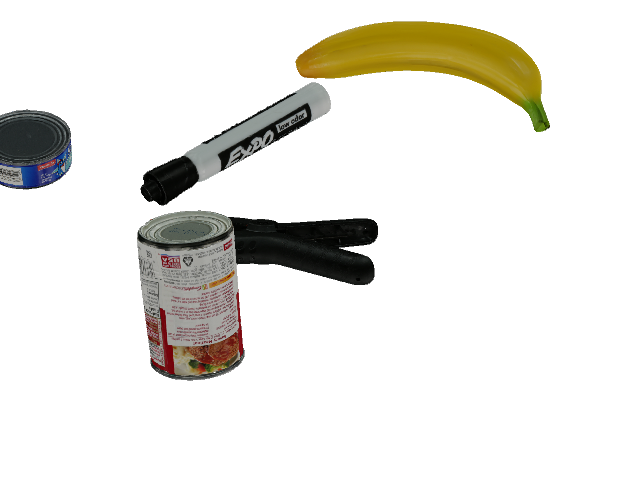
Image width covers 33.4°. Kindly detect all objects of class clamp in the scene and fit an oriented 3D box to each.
[{"bbox_3d":[-0.046,0.004,0.934,0.210,0.036,0.164,3,12,-3],"label":"clamp"}]

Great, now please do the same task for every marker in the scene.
[{"bbox_3d":[-0.043,-0.051,0.560,0.120,0.020,0.020,-33,18,-31],"label":"marker"}]

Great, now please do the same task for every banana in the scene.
[{"bbox_3d":[0.082,-0.135,0.803,0.198,0.069,0.037,14,-35,15],"label":"banana"}]

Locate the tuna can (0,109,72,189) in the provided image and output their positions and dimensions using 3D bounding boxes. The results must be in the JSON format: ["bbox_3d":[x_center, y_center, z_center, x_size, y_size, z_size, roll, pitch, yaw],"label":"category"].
[{"bbox_3d":[-0.283,-0.088,1.029,0.086,0.034,0.086,3,42,-3],"label":"tuna can"}]

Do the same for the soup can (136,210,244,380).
[{"bbox_3d":[-0.091,0.037,0.751,0.068,0.102,0.068,-2,21,1],"label":"soup can"}]
